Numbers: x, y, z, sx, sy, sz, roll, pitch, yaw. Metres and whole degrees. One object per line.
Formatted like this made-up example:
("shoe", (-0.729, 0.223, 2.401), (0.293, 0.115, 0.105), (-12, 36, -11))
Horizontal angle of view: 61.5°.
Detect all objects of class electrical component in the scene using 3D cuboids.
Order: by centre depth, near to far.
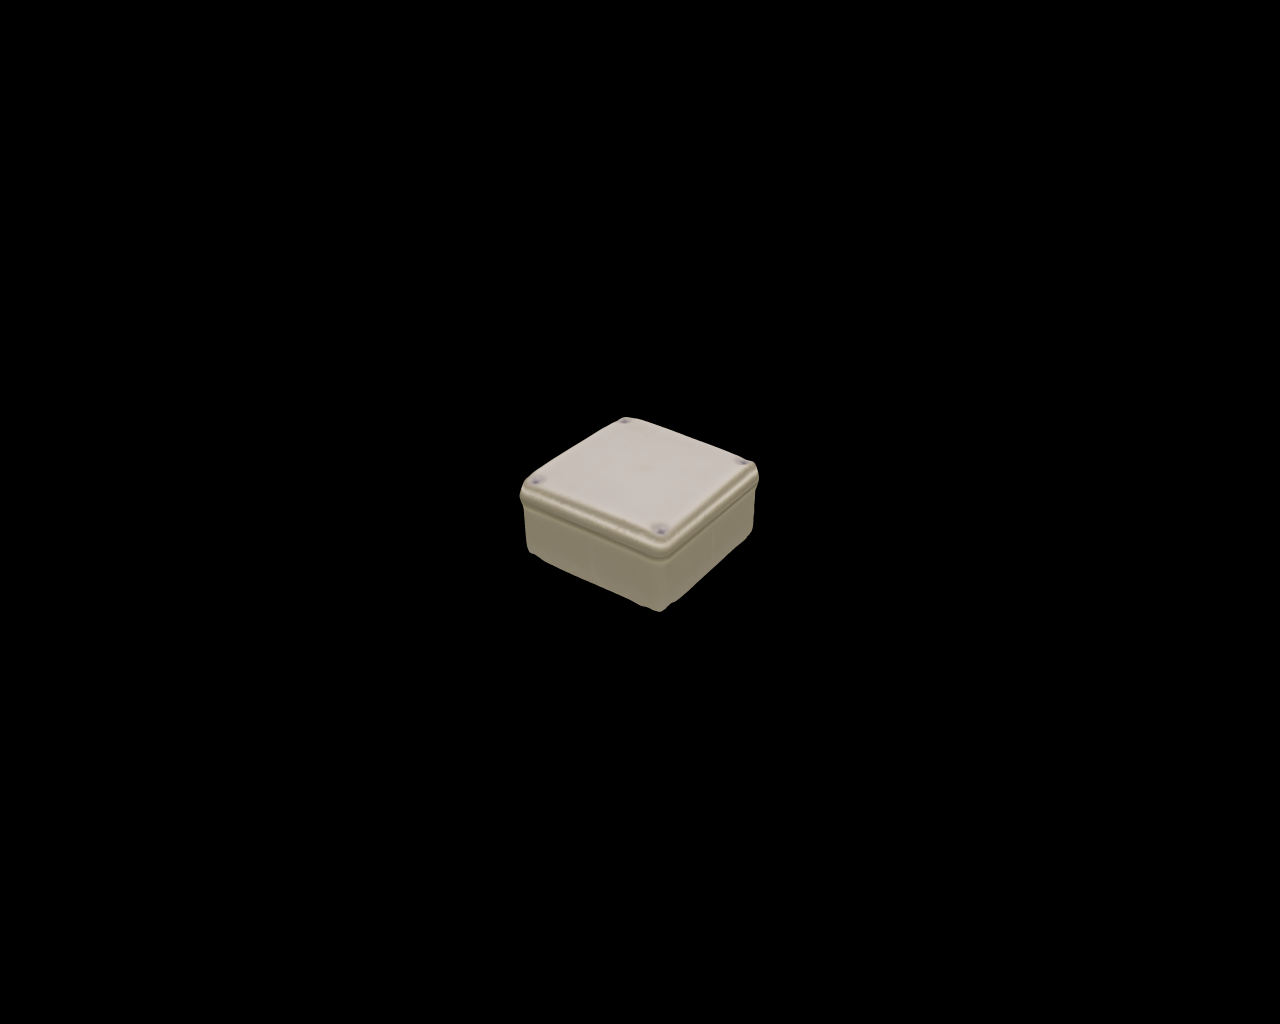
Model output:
("electrical component", (0.001, -0.003, 0.650), (0.109, 0.056, 0.109), (22, 40, 30))
